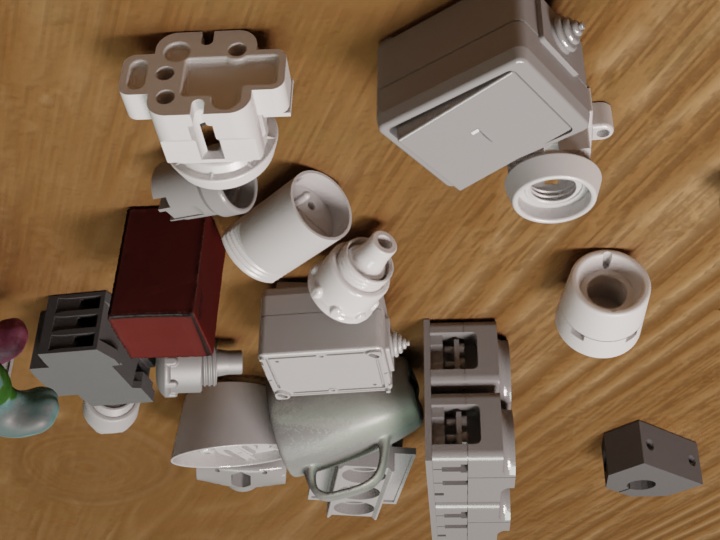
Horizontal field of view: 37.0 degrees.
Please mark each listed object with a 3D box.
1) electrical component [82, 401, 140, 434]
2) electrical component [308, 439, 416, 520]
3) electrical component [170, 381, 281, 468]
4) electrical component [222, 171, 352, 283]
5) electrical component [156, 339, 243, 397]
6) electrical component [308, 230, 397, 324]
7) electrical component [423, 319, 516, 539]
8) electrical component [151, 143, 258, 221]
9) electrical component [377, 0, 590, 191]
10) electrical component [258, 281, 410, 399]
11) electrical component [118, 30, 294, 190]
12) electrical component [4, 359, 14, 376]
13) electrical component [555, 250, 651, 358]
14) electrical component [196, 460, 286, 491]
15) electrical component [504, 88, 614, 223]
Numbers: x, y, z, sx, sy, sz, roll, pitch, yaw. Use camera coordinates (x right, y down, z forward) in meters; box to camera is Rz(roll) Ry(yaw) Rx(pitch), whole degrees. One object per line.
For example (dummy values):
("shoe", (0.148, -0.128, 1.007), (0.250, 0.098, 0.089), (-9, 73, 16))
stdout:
("electrical component", (-0.191, 0.098, 0.832), (0.043, 0.043, 0.062), (9, 147, -13))
("electrical component", (0.000, 0.161, 0.909), (0.079, 0.063, 0.121), (4, 149, -5))
("electrical component", (-0.099, 0.131, 0.862), (0.099, 0.064, 0.099), (1, 149, 1))
("electrical component", (-0.047, -0.021, 0.628), (0.043, 0.043, 0.081), (24, 143, -32))
("electrical component", (-0.116, 0.067, 0.778), (0.062, 0.048, 0.048), (-1, 150, -10))
("electrical component", (0.000, 0.000, 0.662), (0.048, 0.048, 0.062), (17, 139, -24))
("electrical component", (0.081, 0.127, 0.809), (0.060, 0.105, 0.186), (-2, 149, 5))
("electrical component", (-0.086, -0.047, 0.591), (0.046, 0.040, 0.040), (-9, 148, 28))
("electrical component", (0.062, -0.086, 0.498), (0.096, 0.061, 0.062), (-22, 142, 33))
("electrical component", (-0.015, 0.044, 0.717), (0.096, 0.061, 0.061), (-4, 147, 6))
("electrical component", (-0.071, -0.076, 0.523), (0.078, 0.058, 0.057), (-2, 146, 5))
("electrical component", (-0.293, 0.098, 0.759), (0.079, 0.121, 0.063), (14, 144, -20))
("electrical component", (0.154, 0.020, 0.679), (0.055, 0.055, 0.047), (1, 145, 1))
("electrical component", (-0.103, 0.171, 0.950), (0.077, 0.043, 0.079), (3, 149, -4))
("electrical component", (0.097, -0.058, 0.549), (0.066, 0.055, 0.048), (-4, 149, 8))
